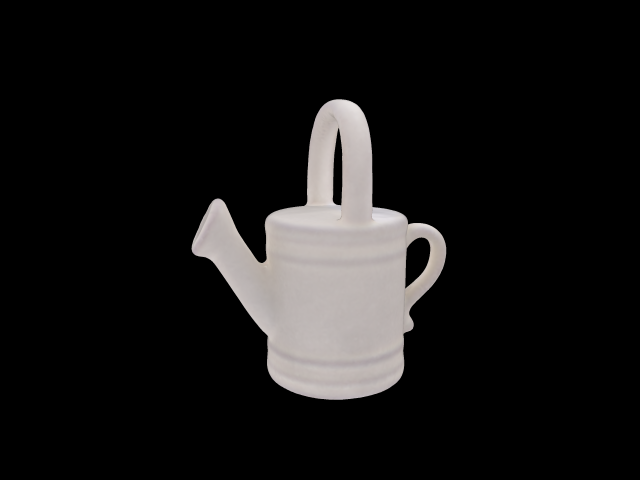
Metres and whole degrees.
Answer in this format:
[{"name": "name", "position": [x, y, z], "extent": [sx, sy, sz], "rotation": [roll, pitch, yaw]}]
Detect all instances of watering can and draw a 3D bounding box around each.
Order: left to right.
[{"name": "watering can", "position": [0.004, 0.002, 0.398], "extent": [0.173, 0.194, 0.100], "rotation": [-8, 14, -35]}]
